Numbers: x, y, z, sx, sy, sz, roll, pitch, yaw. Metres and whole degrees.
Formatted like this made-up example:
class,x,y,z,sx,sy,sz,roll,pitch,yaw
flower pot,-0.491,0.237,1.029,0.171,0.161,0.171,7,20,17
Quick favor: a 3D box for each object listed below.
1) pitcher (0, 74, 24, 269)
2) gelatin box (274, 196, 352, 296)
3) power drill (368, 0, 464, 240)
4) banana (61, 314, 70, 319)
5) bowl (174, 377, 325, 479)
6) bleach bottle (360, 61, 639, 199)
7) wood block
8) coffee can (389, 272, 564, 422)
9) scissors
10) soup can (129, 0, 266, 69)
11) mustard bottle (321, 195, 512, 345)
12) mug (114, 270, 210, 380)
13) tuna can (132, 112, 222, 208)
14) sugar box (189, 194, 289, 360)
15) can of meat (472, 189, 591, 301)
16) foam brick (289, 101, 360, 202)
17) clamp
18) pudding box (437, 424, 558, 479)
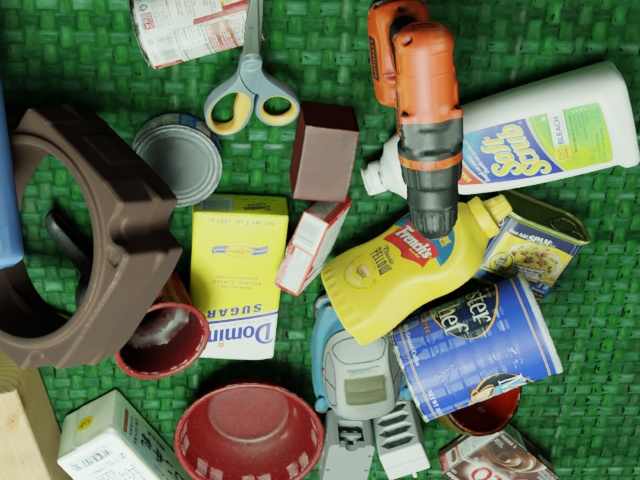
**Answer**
class,x,y,z,sx,sy,sz,roll,pitch,yaw
pitcher,-0.310,-0.090,0.852,0.145,0.149,0.243,-10,92,16
gelatin box,-0.007,0.001,1.034,0.030,0.073,0.089,28,119,9
power drill,0.083,-0.116,0.905,0.057,0.187,0.184,-6,120,-3
banana,-0.306,0.058,1.064,0.070,0.037,0.197,-33,118,16
bowl,-0.077,0.203,1.161,0.162,0.055,0.162,-2,121,-4
bleach bottle,0.164,-0.085,1.005,0.251,0.068,0.102,-17,121,8
wood block,-0.329,0.218,1.128,0.090,0.091,0.206,-9,122,1
coffee can,0.149,0.103,1.029,0.140,0.103,0.103,-22,121,7
scissors,-0.043,-0.149,0.924,0.096,0.016,0.202,3,151,-23
soup can,-0.104,-0.191,0.912,0.102,0.068,0.068,-15,121,5
mustard bottle,0.098,0.015,1.021,0.192,0.096,0.058,-32,132,9
mug,-0.162,0.063,1.016,0.093,0.081,0.117,-15,130,-17
tuna can,-0.135,-0.076,1.000,0.086,0.034,0.086,-2,121,-4
sugar box,-0.085,0.040,1.068,0.093,0.048,0.176,2,120,-7
can of meat,0.203,0.006,1.066,0.102,0.057,0.084,20,119,-17
foam brick,0.003,-0.082,0.999,0.053,0.051,0.078,6,120,-10
clamp,-0.214,0.035,1.057,0.120,0.039,0.172,8,120,-9
pudding box,0.205,0.261,1.231,0.090,0.039,0.113,-40,117,18
